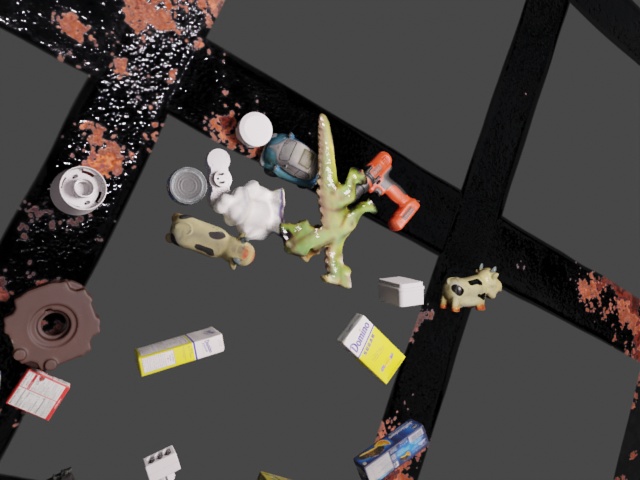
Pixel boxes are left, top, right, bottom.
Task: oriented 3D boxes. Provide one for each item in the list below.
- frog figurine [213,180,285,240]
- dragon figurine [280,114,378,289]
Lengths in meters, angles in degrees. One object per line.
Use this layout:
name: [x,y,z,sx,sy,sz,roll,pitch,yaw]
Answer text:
frog figurine: [-0.166,-0.066,1.169,0.159,0.135,0.125,0,24,-24]
dragon figurine: [0.004,-0.061,1.203,0.122,0.403,0.247,7,42,46]
